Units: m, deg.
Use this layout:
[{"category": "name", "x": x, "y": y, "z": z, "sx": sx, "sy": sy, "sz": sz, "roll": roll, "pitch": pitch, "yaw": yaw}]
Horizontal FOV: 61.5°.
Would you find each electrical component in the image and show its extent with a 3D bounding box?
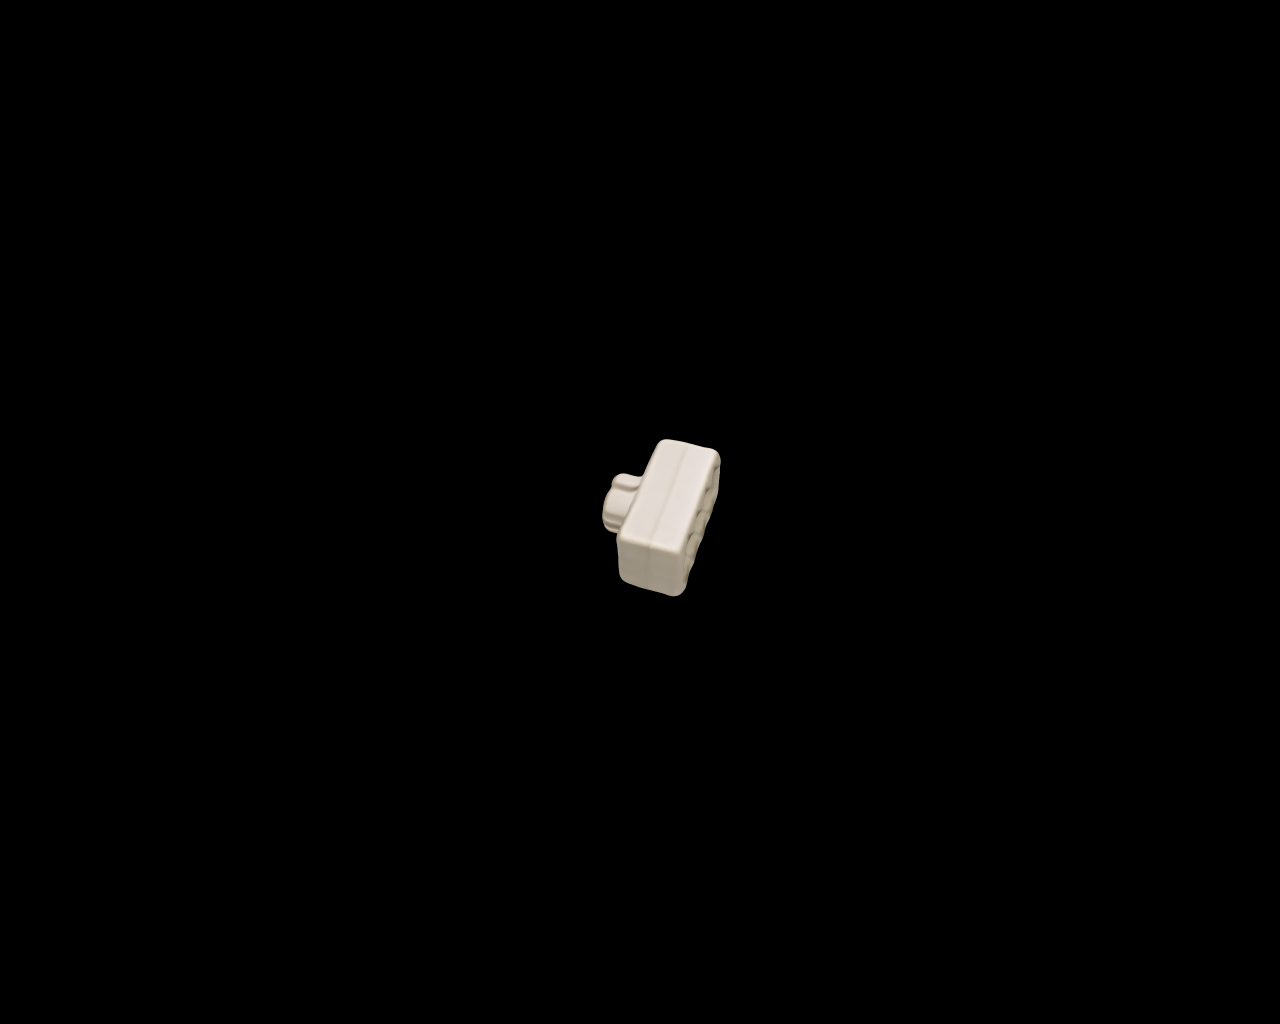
[{"category": "electrical component", "x": 0.001, "y": -0.003, "z": 0.650, "sx": 0.076, "sy": 0.083, "sz": 0.047, "roll": 15, "pitch": -36, "yaw": 11}]
